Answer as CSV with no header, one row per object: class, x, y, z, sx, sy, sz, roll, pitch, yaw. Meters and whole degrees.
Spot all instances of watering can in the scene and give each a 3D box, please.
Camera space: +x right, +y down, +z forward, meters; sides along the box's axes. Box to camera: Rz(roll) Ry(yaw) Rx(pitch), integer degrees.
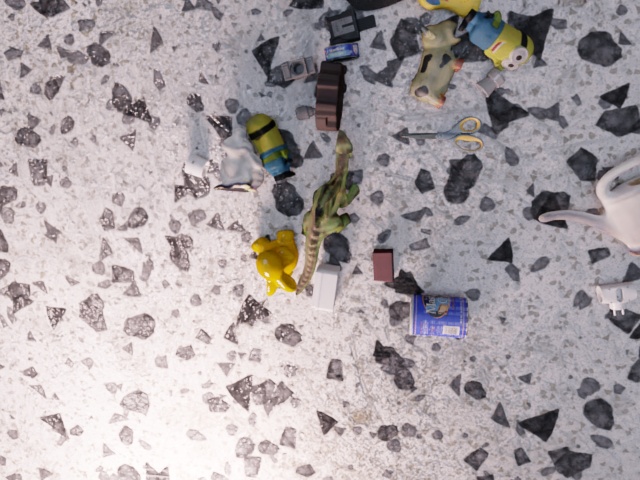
watering can,0.712,-0.060,1.197,0.346,0.224,0.105,-30,3,13

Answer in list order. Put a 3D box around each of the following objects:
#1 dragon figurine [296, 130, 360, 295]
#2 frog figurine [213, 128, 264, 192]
dragon figurine,0.004,-0.062,1.234,0.122,0.413,0.241,17,-7,9
frog figurine,-0.205,-0.206,1.338,0.122,0.160,0.137,8,-6,-38
